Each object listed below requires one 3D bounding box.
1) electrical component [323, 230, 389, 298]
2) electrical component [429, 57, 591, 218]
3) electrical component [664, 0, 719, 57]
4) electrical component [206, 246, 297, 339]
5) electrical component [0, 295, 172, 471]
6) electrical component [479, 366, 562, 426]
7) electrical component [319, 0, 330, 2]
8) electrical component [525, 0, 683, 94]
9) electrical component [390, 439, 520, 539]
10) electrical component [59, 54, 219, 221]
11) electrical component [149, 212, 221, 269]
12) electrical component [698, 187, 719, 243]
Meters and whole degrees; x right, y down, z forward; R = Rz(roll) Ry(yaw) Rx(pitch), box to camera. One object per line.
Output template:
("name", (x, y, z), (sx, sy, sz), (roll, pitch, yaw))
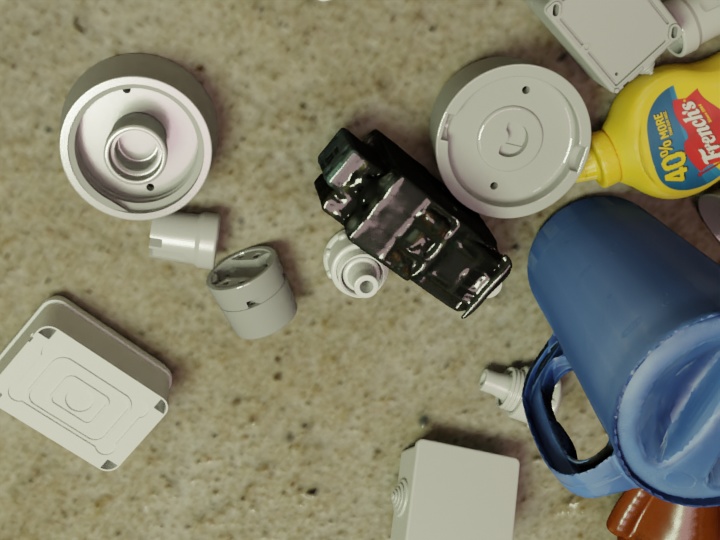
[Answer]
("electrical component", (0.000, 0.000, 0.778), (0.048, 0.062, 0.048), (-3, 113, -8))
("electrical component", (0.100, -0.097, 0.753), (0.108, 0.060, 0.108), (-3, 113, -7))
("electrical component", (0.236, -0.176, 0.752), (0.046, 0.040, 0.040), (-26, 114, -3))
("electrical component", (-0.077, 0.017, 0.779), (0.055, 0.055, 0.047), (-23, 118, 1))
("electrical component", (-0.202, 0.081, 0.785), (0.113, 0.057, 0.078), (38, 103, -21))
("electrical component", (0.125, 0.096, 0.849), (0.062, 0.048, 0.048), (20, 109, -9))
("electrical component", (-0.014, -0.222, 0.685), (0.050, 0.055, 0.089), (-11, 114, -4))
("electrical component", (0.167, -0.170, 0.732), (0.062, 0.061, 0.096), (-43, 112, 10))
("electrical component", (0.074, 0.188, 0.856), (0.100, 0.048, 0.099), (14, 70, -14))
("electrical component", (-0.149, -0.085, 0.720), (0.108, 0.060, 0.108), (-3, 113, -7))
("electrical component", (-0.124, -0.023, 0.763), (0.046, 0.040, 0.040), (7, 112, -6))
("electrical component", (0.306, -0.029, 0.795), (0.064, 0.099, 0.099), (-30, 114, -2))
